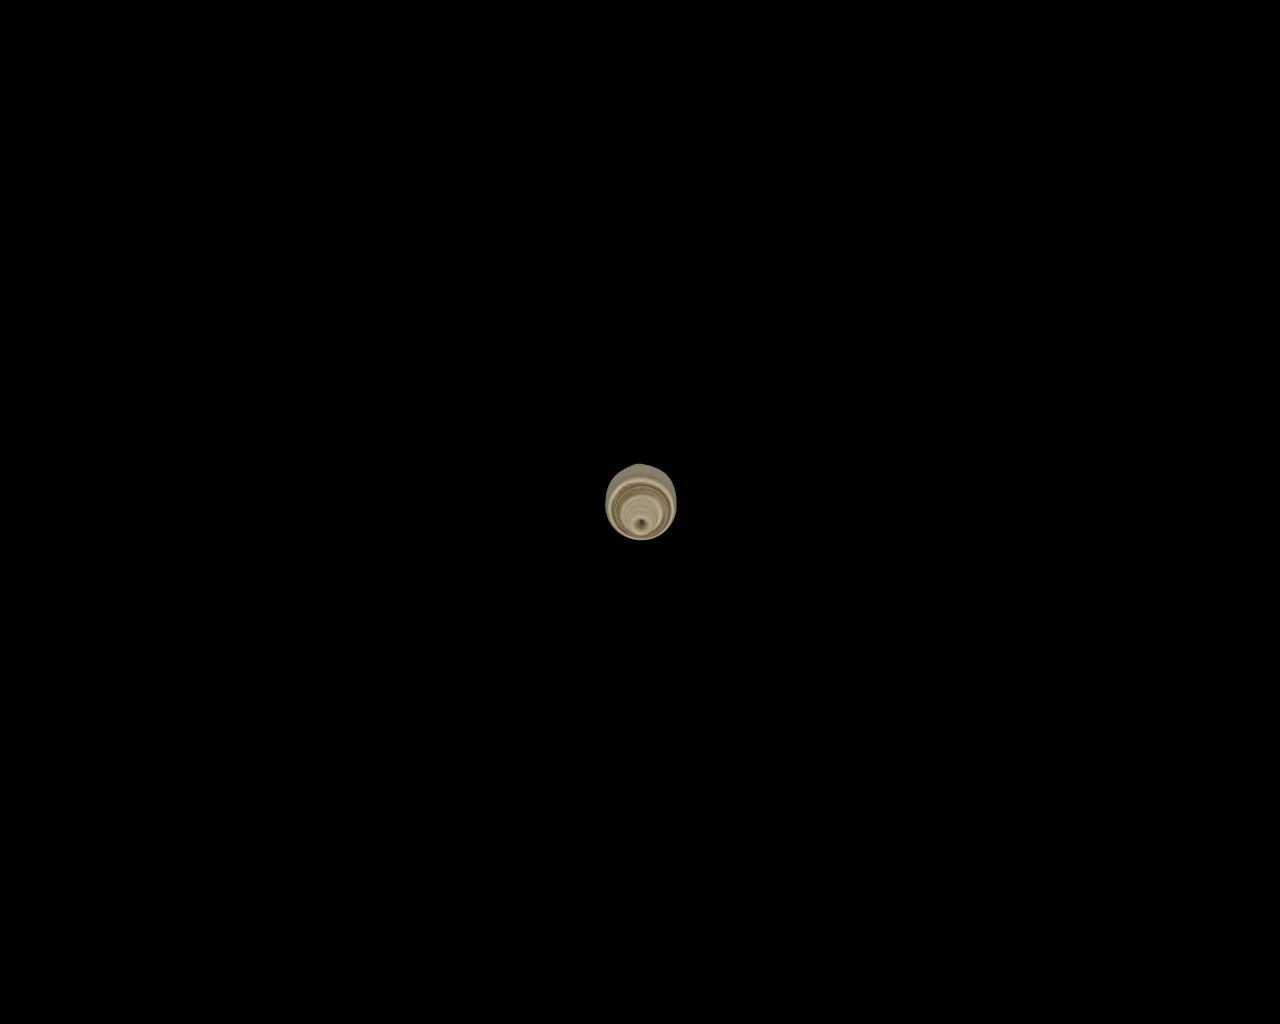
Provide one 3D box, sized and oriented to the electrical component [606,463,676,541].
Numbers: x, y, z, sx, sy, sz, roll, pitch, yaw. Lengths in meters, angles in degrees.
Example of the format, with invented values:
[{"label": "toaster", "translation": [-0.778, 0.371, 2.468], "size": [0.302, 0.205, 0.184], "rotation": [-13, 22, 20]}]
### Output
[{"label": "electrical component", "translation": [0.001, -0.003, 0.650], "size": [0.043, 0.043, 0.062], "rotation": [0, 19, 0]}]
